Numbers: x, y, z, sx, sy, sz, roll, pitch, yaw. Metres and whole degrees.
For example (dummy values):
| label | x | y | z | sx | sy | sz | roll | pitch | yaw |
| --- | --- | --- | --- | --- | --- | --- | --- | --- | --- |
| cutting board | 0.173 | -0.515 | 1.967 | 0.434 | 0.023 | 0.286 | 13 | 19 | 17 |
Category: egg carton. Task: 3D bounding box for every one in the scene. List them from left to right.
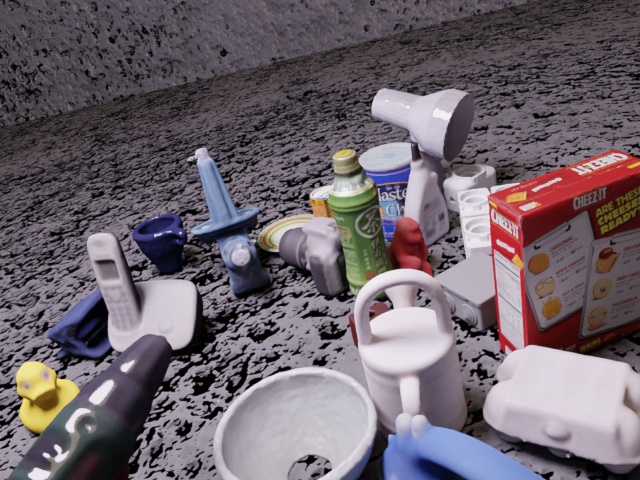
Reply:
| label | x | y | z | sx | sy | sz | roll | pitch | yaw |
| --- | --- | --- | --- | --- | --- | --- | --- | --- | --- |
| egg carton | 0.241 | 0.163 | 0.560 | 0.149 | 0.069 | 0.107 | 6 | 34 | 33 |

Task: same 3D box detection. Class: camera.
| label | x | y | z | sx | sy | sz | roll | pitch | yaw |
| --- | --- | --- | --- | --- | --- | --- | --- | --- | --- |
| camera | 0.008 | 0.003 | 0.921 | 0.136 | 0.101 | 0.143 | 13 | 38 | 40 |

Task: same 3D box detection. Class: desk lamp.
| label | x | y | z | sx | sy | sz | roll | pitch | yaw |
| --- | --- | --- | --- | --- | --- | --- | --- | --- | --- |
| desk lamp | 0.178 | -0.170 | 1.036 | 0.202 | 0.214 | 0.118 | 10 | 37 | 38 |

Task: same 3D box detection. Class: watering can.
| label | x | y | z | sx | sy | sz | roll | pitch | yaw |
| --- | --- | --- | --- | --- | --- | --- | --- | --- | --- |
| watering can | 0.088 | 0.109 | 0.595 | 0.101 | 0.194 | 0.172 | -19 | 29 | -9 |

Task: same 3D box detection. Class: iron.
| label | x | y | z | sx | sy | sz | roll | pitch | yaw |
| --- | --- | --- | --- | --- | --- | --- | --- | --- | --- |
| iron | 0.125 | 0.208 | 0.456 | 0.119 | 0.142 | 0.257 | -32 | 33 | -29 |

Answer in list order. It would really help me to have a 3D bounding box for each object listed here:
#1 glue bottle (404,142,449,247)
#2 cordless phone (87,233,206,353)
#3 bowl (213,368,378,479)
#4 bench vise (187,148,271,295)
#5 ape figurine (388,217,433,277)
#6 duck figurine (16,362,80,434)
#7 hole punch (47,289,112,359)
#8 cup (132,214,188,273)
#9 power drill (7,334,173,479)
| label | x | y | z | sx | sy | sz | roll | pitch | yaw |
| --- | --- | --- | --- | --- | --- | --- | --- | --- | --- |
| glue bottle | 0.164 | -0.076 | 0.916 | 0.078 | 0.173 | 0.037 | -31 | 32 | -28 |
| cordless phone | -0.255 | 0.072 | 0.828 | 0.147 | 0.185 | 0.094 | -7 | 29 | 14 |
| bowl | -0.019 | 0.213 | 0.583 | 0.167 | 0.075 | 0.167 | -11 | 28 | 6 |
| bench vise | -0.142 | -0.036 | 0.936 | 0.122 | 0.220 | 0.206 | -29 | 32 | -26 |
| ape figurine | 0.135 | 0.009 | 0.862 | 0.075 | 0.092 | 0.078 | 9 | 36 | 36 |
| duck figurine | -0.369 | 0.198 | 0.759 | 0.078 | 0.086 | 0.104 | -31 | 33 | -29 |
| hole punch | -0.362 | 0.121 | 0.888 | 0.100 | 0.091 | 0.109 | -1 | 31 | 24 |
| cup | -0.272 | 0.013 | 1.038 | 0.117 | 0.095 | 0.092 | 7 | 35 | 34 |
| power drill | -0.178 | 0.225 | 0.492 | 0.075 | 0.209 | 0.230 | 3 | 33 | 29 |
